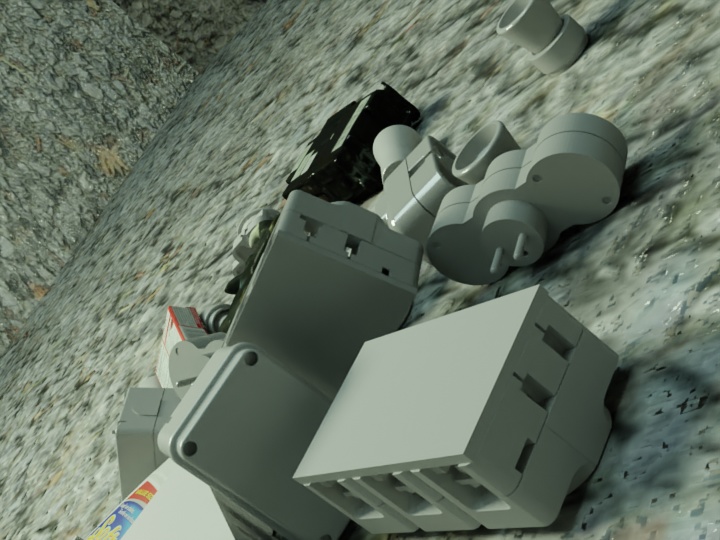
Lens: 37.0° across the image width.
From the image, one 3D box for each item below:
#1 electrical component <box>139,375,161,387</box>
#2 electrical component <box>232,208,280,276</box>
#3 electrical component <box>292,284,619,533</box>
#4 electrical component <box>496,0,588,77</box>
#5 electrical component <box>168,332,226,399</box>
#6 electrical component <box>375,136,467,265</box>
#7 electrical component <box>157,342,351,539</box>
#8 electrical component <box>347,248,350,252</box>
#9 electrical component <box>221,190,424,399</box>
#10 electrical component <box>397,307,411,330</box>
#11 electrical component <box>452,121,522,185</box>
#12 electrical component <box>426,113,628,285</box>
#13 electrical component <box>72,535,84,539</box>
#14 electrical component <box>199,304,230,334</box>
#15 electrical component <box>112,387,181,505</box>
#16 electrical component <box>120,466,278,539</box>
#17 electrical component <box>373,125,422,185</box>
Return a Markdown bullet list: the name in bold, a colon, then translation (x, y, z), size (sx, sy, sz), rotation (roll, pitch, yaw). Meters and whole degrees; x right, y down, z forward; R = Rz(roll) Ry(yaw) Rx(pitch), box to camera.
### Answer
- **electrical component**: translation (-0.191, 0.133, 1.035), size (0.044, 0.044, 0.065), rotation (-50, 22, 4)
- **electrical component**: translation (-0.097, -0.029, 1.095), size (0.078, 0.058, 0.057), rotation (-46, 21, 17)
- **electrical component**: translation (0.045, 0.075, 0.519), size (0.150, 0.062, 0.089), rotation (-24, 32, 56)
- **electrical component**: translation (0.137, -0.178, 0.807), size (0.045, 0.055, 0.045), rotation (-46, 18, 20)
- **electrical component**: translation (-0.101, 0.077, 0.801), size (0.138, 0.052, 0.074), rotation (-4, 6, 45)
- **electrical component**: translation (0.050, -0.047, 0.763), size (0.059, 0.054, 0.095), rotation (-46, 18, 18)
- **electrical component**: translation (-0.049, 0.101, 0.618), size (0.078, 0.113, 0.057), rotation (-56, 15, -16)
- **electrical component**: translation (0.000, 0.000, 0.814), size (0.077, 0.043, 0.079), rotation (-57, 18, -18)
- **electrical component**: translation (-0.031, 0.033, 0.680), size (0.061, 0.089, 0.150), rotation (-76, 11, -54)
- **electrical component**: translation (0.003, 0.023, 0.754), size (0.055, 0.047, 0.055), rotation (-45, 18, 19)
- **electrical component**: translation (0.093, -0.061, 0.681), size (0.045, 0.055, 0.045), rotation (-45, 18, 19)
- **electrical component**: translation (0.091, -0.028, 0.624), size (0.138, 0.052, 0.073), rotation (-34, 24, 44)
- **electrical component**: translation (-0.240, 0.266, 0.885), size (0.081, 0.042, 0.064), rotation (-56, 19, -12)
- **electrical component**: translation (-0.130, 0.053, 1.036), size (0.043, 0.043, 0.062), rotation (-58, 19, -19)
- **electrical component**: translation (-0.158, 0.148, 0.857), size (0.061, 0.061, 0.096), rotation (-91, 2, -62)
- **electrical component**: translation (-0.098, 0.191, 0.649), size (0.105, 0.060, 0.186), rotation (-53, 17, -4)
- **electrical component**: translation (0.035, -0.091, 0.916), size (0.044, 0.044, 0.065), rotation (-44, 23, 21)
